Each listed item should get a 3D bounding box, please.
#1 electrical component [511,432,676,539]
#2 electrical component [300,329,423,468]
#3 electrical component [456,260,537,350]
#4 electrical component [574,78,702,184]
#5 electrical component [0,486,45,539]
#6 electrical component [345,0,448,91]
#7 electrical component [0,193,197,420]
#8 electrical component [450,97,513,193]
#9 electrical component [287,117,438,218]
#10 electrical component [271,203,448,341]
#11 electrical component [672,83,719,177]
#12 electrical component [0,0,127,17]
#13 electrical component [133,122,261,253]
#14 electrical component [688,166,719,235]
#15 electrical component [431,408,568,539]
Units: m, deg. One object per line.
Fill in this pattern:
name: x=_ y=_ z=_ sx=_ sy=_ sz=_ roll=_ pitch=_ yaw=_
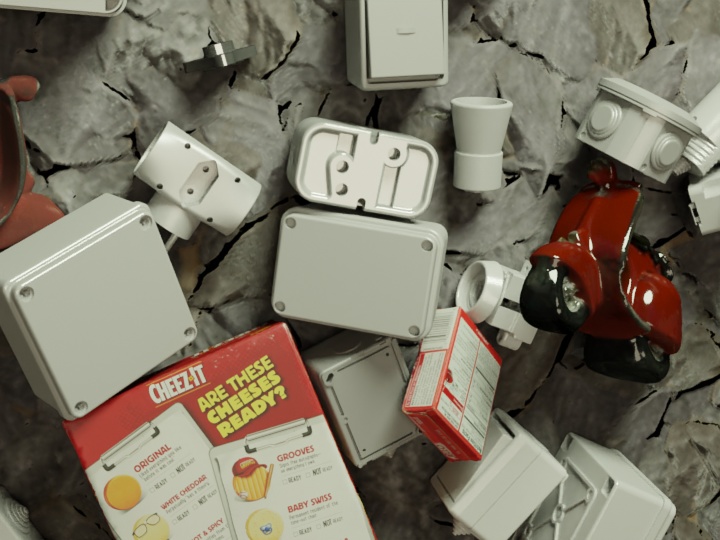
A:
electrical component: x=0.174 y=0.195 z=0.818 sx=0.056 sy=0.108 sz=0.108 roll=25 pitch=97 yaw=-12
electrical component: x=0.003 y=0.093 z=0.784 sx=0.062 sy=0.061 sz=0.096 roll=-26 pitch=110 yaw=-14
electrical component: x=0.105 y=0.021 z=0.798 sx=0.055 sy=0.048 sz=0.066 roll=20 pitch=98 yaw=-22
electrical component: x=0.198 y=-0.101 z=0.771 sx=0.080 sy=0.080 sz=0.051 roll=24 pitch=102 yaw=-15
electrical component: x=-0.270 y=0.215 z=0.766 sx=0.100 sy=0.048 sz=0.099 roll=-32 pitch=106 yaw=-3
electrical component: x=0.025 y=-0.171 z=0.726 sx=0.062 sy=0.061 sz=0.096 roll=-5 pitch=107 yaw=-10
electrical component: x=-0.176 y=0.022 z=0.705 sx=0.109 sy=0.056 sz=0.108 roll=-36 pitch=126 yaw=-30
electrical component: x=0.085 y=-0.088 z=0.772 sx=0.044 sy=0.044 sz=0.065 roll=-2 pitch=108 yaw=-11
electrical component: x=0.000 y=-0.072 z=0.748 sx=0.095 sy=0.059 sz=0.053 roll=9 pitch=101 yaw=-13
electrical component: x=0.000 y=0.000 z=0.747 sx=0.113 sy=0.057 sz=0.078 roll=10 pitch=101 yaw=9
electrical component: x=0.261 y=-0.102 z=0.801 sx=0.081 sy=0.043 sz=0.043 roll=-46 pitch=107 yaw=2
electrical component: x=-0.204 y=-0.204 z=0.679 sx=0.113 sy=0.057 sz=0.078 roll=2 pitch=102 yaw=-12
electrical component: x=-0.122 y=-0.048 z=0.738 sx=0.077 sy=0.043 sz=0.079 roll=34 pitch=95 yaw=-16
electrical component: x=0.279 y=-0.056 z=0.800 sx=0.064 sy=0.081 sz=0.042 roll=-17 pitch=106 yaw=23
electrical component: x=0.097 y=0.161 z=0.819 sx=0.061 sy=0.061 sz=0.096 roll=41 pitch=92 yaw=-17
